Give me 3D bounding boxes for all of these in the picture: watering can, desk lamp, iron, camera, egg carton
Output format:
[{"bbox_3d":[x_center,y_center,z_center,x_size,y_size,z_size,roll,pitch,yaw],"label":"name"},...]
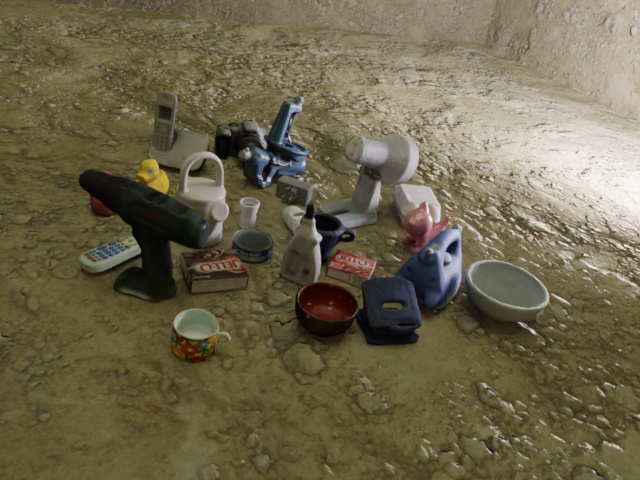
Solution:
[{"bbox_3d":[-0.236,-0.085,1.161,0.172,0.194,0.101,28,35,24],"label":"watering can"},{"bbox_3d":[0.118,-0.148,1.360,0.204,0.213,0.117,-13,39,-34],"label":"desk lamp"},{"bbox_3d":[0.248,0.033,1.184,0.118,0.141,0.259,26,34,21],"label":"iron"},{"bbox_3d":[-0.206,-0.261,1.541,0.143,0.101,0.136,2,33,-16],"label":"camera"},{"bbox_3d":[0.241,-0.086,1.440,0.107,0.069,0.150,5,32,-11],"label":"egg carton"}]

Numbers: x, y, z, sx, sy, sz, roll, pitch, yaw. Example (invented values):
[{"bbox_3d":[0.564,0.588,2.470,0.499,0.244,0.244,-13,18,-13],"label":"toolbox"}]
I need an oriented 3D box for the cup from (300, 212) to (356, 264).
[{"bbox_3d":[0.011,0.004,1.196,0.117,0.095,0.091,12,32,0],"label":"cup"}]

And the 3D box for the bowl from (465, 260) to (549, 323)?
[{"bbox_3d":[0.367,0.115,1.157,0.167,0.075,0.167,9,32,-5],"label":"bowl"}]

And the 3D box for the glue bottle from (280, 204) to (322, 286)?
[{"bbox_3d":[-0.029,0.007,1.103,0.078,0.173,0.037,22,33,17],"label":"glue bottle"}]

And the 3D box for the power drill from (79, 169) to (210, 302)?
[{"bbox_3d":[-0.307,-0.003,0.993,0.229,0.208,0.075,15,32,5],"label":"power drill"}]

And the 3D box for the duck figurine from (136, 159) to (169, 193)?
[{"bbox_3d":[-0.387,-0.145,1.309,0.077,0.086,0.105,19,32,11],"label":"duck figurine"}]

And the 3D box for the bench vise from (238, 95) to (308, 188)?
[{"bbox_3d":[-0.101,-0.246,1.437,0.121,0.220,0.208,24,34,19],"label":"bench vise"}]

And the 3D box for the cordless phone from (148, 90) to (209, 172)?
[{"bbox_3d":[-0.349,-0.270,1.427,0.147,0.185,0.094,12,32,0],"label":"cordless phone"}]

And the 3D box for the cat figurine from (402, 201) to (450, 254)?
[{"bbox_3d":[0.241,-0.031,1.307,0.128,0.118,0.067,-3,34,-22],"label":"cat figurine"}]

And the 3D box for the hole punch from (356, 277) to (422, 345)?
[{"bbox_3d":[0.129,0.128,1.041,0.109,0.091,0.101,0,33,-18],"label":"hole punch"}]

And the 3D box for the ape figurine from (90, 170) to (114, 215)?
[{"bbox_3d":[-0.455,-0.105,1.217,0.077,0.092,0.076,18,32,10],"label":"ape figurine"}]
